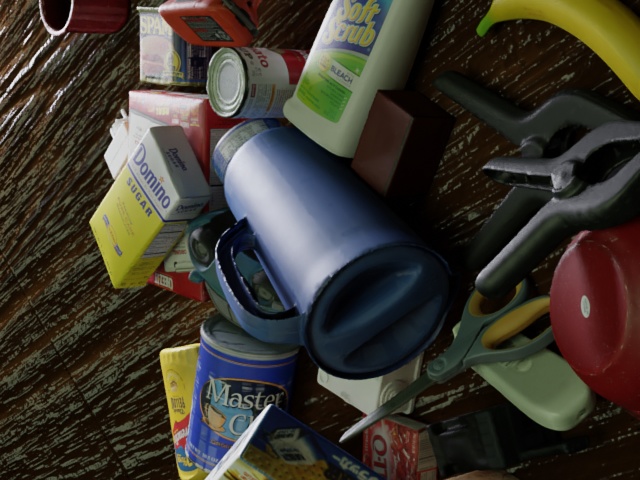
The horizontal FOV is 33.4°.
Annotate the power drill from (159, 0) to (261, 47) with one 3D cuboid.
[{"bbox_3d":[-0.071,-0.269,0.997,0.185,0.057,0.187,13,69,51],"label":"power drill"}]

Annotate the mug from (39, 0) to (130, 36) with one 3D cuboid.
[{"bbox_3d":[-0.291,-0.305,1.312,0.093,0.081,0.117,-45,61,44],"label":"mug"}]

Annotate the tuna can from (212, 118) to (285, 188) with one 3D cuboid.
[{"bbox_3d":[-0.063,-0.080,1.056,0.034,0.085,0.086,57,133,32],"label":"tuna can"}]

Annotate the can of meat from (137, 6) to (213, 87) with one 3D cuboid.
[{"bbox_3d":[-0.159,-0.215,1.183,0.102,0.057,0.084,17,110,49],"label":"can of meat"}]

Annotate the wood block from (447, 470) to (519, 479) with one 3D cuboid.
[{"bbox_3d":[0.088,0.250,0.814,0.091,0.205,0.090,22,111,48],"label":"wood block"}]

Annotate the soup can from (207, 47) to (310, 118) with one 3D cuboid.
[{"bbox_3d":[-0.049,-0.149,1.018,0.069,0.102,0.068,8,100,51],"label":"soup can"}]

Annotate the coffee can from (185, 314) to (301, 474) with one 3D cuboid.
[{"bbox_3d":[-0.079,0.158,1.089,0.103,0.102,0.140,29,116,46],"label":"coffee can"}]

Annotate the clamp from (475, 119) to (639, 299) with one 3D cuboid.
[{"bbox_3d":[0.173,-0.041,0.739,0.172,0.039,0.120,-32,44,33],"label":"clamp"}]

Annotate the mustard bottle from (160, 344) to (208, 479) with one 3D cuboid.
[{"bbox_3d":[-0.133,0.213,1.198,0.096,0.058,0.191,-14,84,54],"label":"mustard bottle"}]

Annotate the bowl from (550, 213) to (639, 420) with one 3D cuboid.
[{"bbox_3d":[0.205,0.046,0.730,0.162,0.055,0.162,180,90,-70],"label":"bowl"}]

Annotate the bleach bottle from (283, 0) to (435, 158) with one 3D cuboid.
[{"bbox_3d":[0.050,-0.202,0.925,0.103,0.067,0.251,42,123,39],"label":"bleach bottle"}]

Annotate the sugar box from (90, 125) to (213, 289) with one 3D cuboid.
[{"bbox_3d":[-0.183,-0.032,1.127,0.176,0.048,0.093,-50,58,44],"label":"sugar box"}]

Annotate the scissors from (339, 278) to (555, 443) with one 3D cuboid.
[{"bbox_3d":[0.098,0.086,0.842,0.202,0.016,0.096,-26,37,13],"label":"scissors"}]

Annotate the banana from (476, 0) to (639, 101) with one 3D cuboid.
[{"bbox_3d":[0.192,-0.154,0.779,0.198,0.037,0.069,39,145,43],"label":"banana"}]

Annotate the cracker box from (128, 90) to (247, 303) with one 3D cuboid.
[{"bbox_3d":[-0.144,-0.054,1.171,0.164,0.071,0.214,14,106,50],"label":"cracker box"}]

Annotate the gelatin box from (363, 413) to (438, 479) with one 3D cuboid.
[{"bbox_3d":[0.071,0.205,0.968,0.073,0.030,0.089,11,102,50],"label":"gelatin box"}]

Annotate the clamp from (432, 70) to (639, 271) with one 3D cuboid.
[{"bbox_3d":[0.170,-0.053,0.813,0.210,0.036,0.164,5,102,50],"label":"clamp"}]

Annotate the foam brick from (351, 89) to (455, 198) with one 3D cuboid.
[{"bbox_3d":[0.071,-0.083,0.919,0.051,0.052,0.078,43,124,39],"label":"foam brick"}]

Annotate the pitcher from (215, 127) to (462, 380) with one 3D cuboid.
[{"bbox_3d":[-0.006,0.001,0.928,0.145,0.149,0.243,-49,40,10],"label":"pitcher"}]
